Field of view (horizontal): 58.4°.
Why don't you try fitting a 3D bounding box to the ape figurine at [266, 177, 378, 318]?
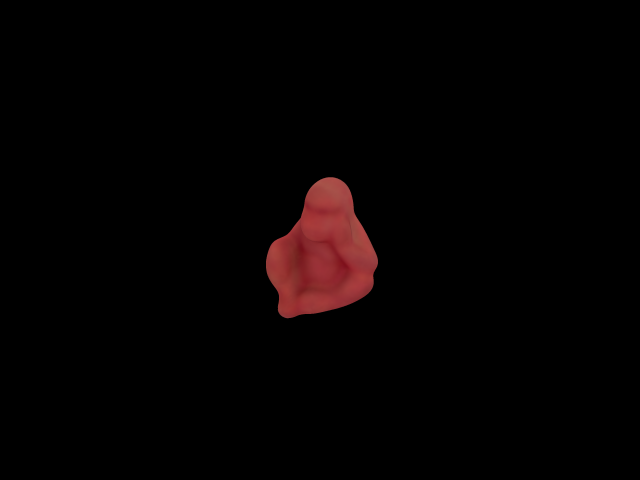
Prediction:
[{"bbox_3d":[0.004,0.001,0.400,0.077,0.092,0.076,12,27,25],"label":"ape figurine"}]
